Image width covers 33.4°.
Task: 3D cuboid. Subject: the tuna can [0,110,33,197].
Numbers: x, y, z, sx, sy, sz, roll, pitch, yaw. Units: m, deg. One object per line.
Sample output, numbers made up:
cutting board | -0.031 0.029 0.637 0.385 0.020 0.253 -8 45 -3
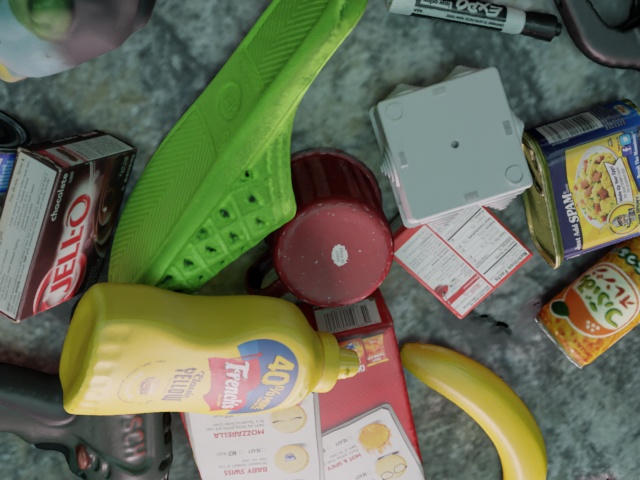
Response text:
tuna can | -0.226 -0.062 0.671 0.086 0.086 0.034 20 109 -16

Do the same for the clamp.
clamp | 0.226 -0.135 0.724 0.171 0.039 0.120 16 96 -9

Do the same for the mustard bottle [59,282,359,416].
mustard bottle | -0.062 0.075 0.682 0.191 0.058 0.096 6 132 -27

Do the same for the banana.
banana | 0.133 0.147 0.843 0.069 0.037 0.197 -29 115 5

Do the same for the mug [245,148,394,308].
mug | -0.005 0.001 0.732 0.117 0.081 0.093 -36 114 9

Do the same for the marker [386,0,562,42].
marker | 0.104 -0.151 0.713 0.121 0.020 0.020 8 113 -11

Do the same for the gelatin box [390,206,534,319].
gelatin box | 0.098 0.004 0.777 0.073 0.030 0.089 -44 112 11

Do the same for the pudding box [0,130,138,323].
pudding box | -0.170 -0.011 0.698 0.039 0.090 0.113 24 111 14

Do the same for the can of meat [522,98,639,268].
can of meat | 0.190 -0.042 0.755 0.084 0.057 0.102 -18 116 -2

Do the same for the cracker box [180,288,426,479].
cracker box | -0.010 0.154 0.808 0.164 0.072 0.214 -14 116 -1
